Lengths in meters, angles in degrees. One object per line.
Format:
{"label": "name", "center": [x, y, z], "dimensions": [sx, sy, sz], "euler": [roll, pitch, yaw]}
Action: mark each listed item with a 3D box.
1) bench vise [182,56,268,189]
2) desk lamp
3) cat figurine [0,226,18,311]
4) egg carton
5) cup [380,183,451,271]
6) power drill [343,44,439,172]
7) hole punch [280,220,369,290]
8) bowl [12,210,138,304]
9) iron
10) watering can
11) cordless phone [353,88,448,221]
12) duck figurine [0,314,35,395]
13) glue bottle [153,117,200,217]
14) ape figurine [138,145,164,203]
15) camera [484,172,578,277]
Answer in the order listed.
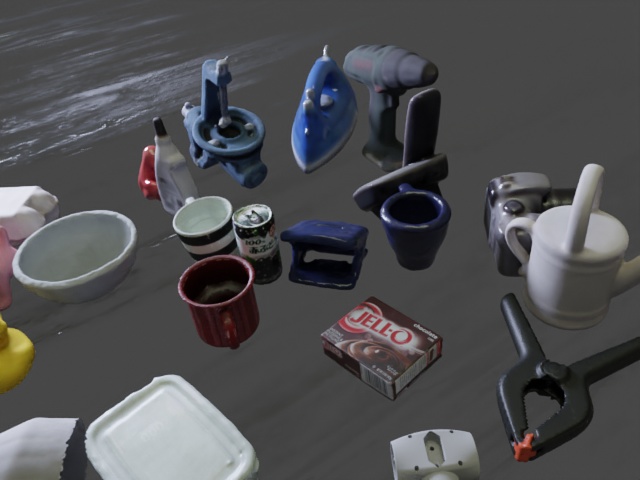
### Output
{"label": "bench vise", "center": [-0.185, -0.206, 0.967], "dimensions": [0.206, 0.220, 0.122], "euler": [17, 44, 27]}
{"label": "desk lamp", "center": [-0.260, 0.233, 0.434], "dimensions": [0.203, 0.214, 0.117], "euler": [-9, 39, -3]}
{"label": "cat figurine", "center": [-0.463, 0.035, 0.788], "dimensions": [0.067, 0.118, 0.128], "euler": [3, 40, 13]}
{"label": "egg carton", "center": [-0.501, -0.034, 0.918], "dimensions": [0.150, 0.069, 0.107], "euler": [-2, 39, 5]}
{"label": "cup", "center": [0.127, -0.015, 0.783], "dimensions": [0.091, 0.095, 0.117], "euler": [-9, 39, -2]}
{"label": "power drill", "center": [0.119, -0.226, 0.957], "dimensions": [0.076, 0.209, 0.228], "euler": [-23, 41, -20]}
{"label": "hole punch", "center": [0.007, 0.003, 0.782], "dimensions": [0.108, 0.091, 0.101], "euler": [6, 40, 16]}
{"label": "bowl", "center": [-0.331, 0.035, 0.804], "dimensions": [0.167, 0.075, 0.167], "euler": [-4, 39, 3]}
{"label": "iron", "center": [-0.002, -0.250, 1.058], "dimensions": [0.118, 0.142, 0.258], "euler": [3, 39, 11]}
{"label": "watering can", "center": [0.304, 0.003, 0.656], "dimensions": [0.172, 0.194, 0.101], "euler": [3, 40, 12]}
{"label": "cordless phone", "center": [0.121, -0.128, 0.853], "dimensions": [0.148, 0.185, 0.093], "euler": [-27, 43, -23]}
{"label": "duck figurine", "center": [-0.396, 0.127, 0.688], "dimensions": [0.077, 0.086, 0.104], "euler": [-15, 39, -11]}
{"label": "glue bottle", "center": [-0.230, -0.111, 0.892], "dimensions": [0.077, 0.173, 0.037], "euler": [25, 48, 33]}
{"label": "ape figurine", "center": [-0.276, -0.116, 0.970], "dimensions": [0.076, 0.092, 0.078], "euler": [18, 45, 28]}
{"label": "camera", "center": [0.299, -0.033, 0.777], "dimensions": [0.136, 0.101, 0.143], "euler": [-2, 39, 6]}
